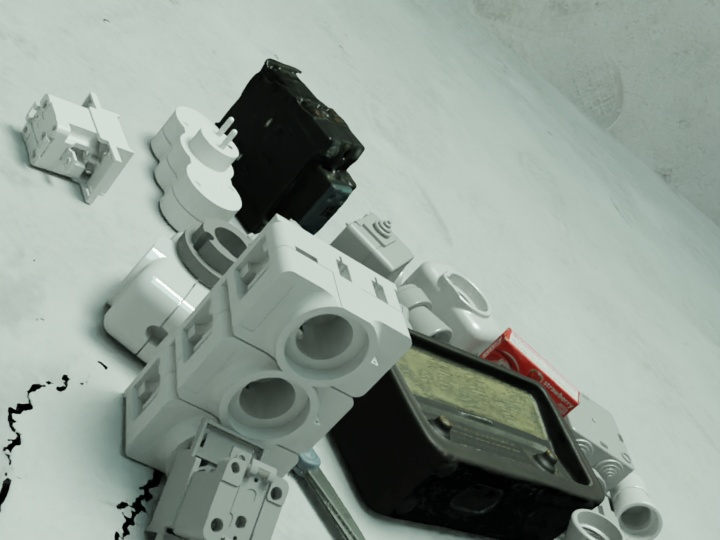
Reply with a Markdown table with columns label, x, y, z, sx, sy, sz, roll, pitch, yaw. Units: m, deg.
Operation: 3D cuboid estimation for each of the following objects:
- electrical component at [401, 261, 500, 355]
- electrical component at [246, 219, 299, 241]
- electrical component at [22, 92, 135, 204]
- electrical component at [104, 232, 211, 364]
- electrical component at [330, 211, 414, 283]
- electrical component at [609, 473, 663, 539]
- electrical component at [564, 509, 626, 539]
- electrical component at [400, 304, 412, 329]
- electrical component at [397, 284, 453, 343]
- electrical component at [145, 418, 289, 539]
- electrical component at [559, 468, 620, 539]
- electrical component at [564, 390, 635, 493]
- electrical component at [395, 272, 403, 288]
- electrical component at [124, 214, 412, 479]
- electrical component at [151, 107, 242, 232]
| label | x | y | z | sx | sy | sz | roll | pitch | yaw |
| --- | --- | --- | --- | --- | --- | --- | --- | --- | --- |
| electrical component | 0.081 | 0.040 | 0.993 | 0.054 | 0.059 | 0.095 | 8 | 40 | -55 |
| electrical component | -0.065 | 0.010 | 0.791 | 0.061 | 0.061 | 0.096 | 46 | 22 | 6 |
| electrical component | -0.203 | -0.092 | 0.769 | 0.064 | 0.042 | 0.081 | 19 | 31 | -43 |
| electrical component | -0.122 | 0.018 | 0.692 | 0.059 | 0.053 | 0.095 | 40 | 22 | -8 |
| electrical component | 0.000 | 0.000 | 0.876 | 0.061 | 0.096 | 0.062 | 46 | 22 | 6 |
| electrical component | 0.251 | 0.216 | 0.990 | 0.044 | 0.044 | 0.065 | 40 | 17 | -9 |
| electrical component | 0.164 | 0.217 | 0.802 | 0.044 | 0.065 | 0.044 | 20 | 21 | -8 |
| electrical component | 0.022 | 0.058 | 0.880 | 0.043 | 0.043 | 0.081 | 38 | 22 | -12 |
| electrical component | 0.048 | 0.046 | 0.945 | 0.045 | 0.045 | 0.055 | 11 | 38 | -54 |
| electrical component | -0.072 | 0.122 | 0.555 | 0.042 | 0.064 | 0.081 | 31 | 66 | -29 |
| electrical component | 0.186 | 0.198 | 0.904 | 0.066 | 0.048 | 0.055 | 33 | 32 | -25 |
| electrical component | 0.203 | 0.155 | 1.007 | 0.100 | 0.048 | 0.099 | 34 | 23 | -22 |
| electrical component | 0.000 | 0.000 | 0.954 | 0.065 | 0.044 | 0.044 | 22 | 29 | -32 |
| electrical component | -0.054 | 0.058 | 0.604 | 0.089 | 0.150 | 0.061 | 31 | 24 | -29 |
| electrical component | -0.123 | -0.090 | 0.861 | 0.052 | 0.073 | 0.138 | 28 | 26 | -33 |
